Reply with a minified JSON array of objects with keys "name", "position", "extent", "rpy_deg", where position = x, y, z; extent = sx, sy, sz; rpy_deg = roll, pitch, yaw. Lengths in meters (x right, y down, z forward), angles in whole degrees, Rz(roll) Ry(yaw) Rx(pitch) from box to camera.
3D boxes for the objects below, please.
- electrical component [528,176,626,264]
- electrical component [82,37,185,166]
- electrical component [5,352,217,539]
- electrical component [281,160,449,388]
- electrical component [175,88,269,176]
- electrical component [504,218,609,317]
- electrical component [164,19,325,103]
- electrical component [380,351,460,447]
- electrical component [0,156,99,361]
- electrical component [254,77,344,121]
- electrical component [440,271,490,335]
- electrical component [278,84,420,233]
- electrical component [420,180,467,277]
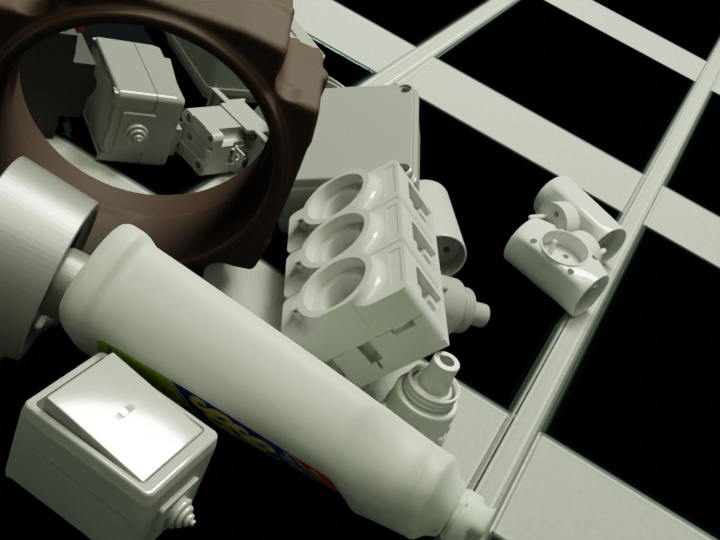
[{"name":"electrical component","position":[0.181,-0.042,0.945],"extent":[0.079,0.043,0.077],"rpy_deg":[-7,44,-39]},{"name":"electrical component","position":[-0.169,-0.123,0.811],"extent":[0.061,0.061,0.096],"rpy_deg":[2,39,-31]},{"name":"electrical component","position":[-0.119,0.094,0.542],"extent":[0.096,0.061,0.062],"rpy_deg":[33,34,12]},{"name":"electrical component","position":[0.000,0.000,0.709],"extent":[0.061,0.089,0.150],"rpy_deg":[52,20,-30]},{"name":"electrical component","position":[-0.108,-0.102,0.842],"extent":[0.064,0.042,0.081],"rpy_deg":[-15,49,-43]},{"name":"electrical component","position":[0.172,-0.009,0.886],"extent":[0.079,0.044,0.077],"rpy_deg":[-26,58,-37]},{"name":"electrical component","position":[-0.105,-0.201,0.969],"extent":[0.109,0.056,0.108],"rpy_deg":[-2,42,-35]},{"name":"electrical component","position":[0.042,0.078,0.668],"extent":[0.048,0.062,0.048],"rpy_deg":[17,34,-12]},{"name":"electrical component","position":[-0.183,-0.001,0.596],"extent":[0.060,0.108,0.108],"rpy_deg":[27,32,-9]},{"name":"electrical component","position":[-0.038,-0.127,0.924],"extent":[0.099,0.064,0.099],"rpy_deg":[30,27,-17]},{"name":"electrical component","position":[0.064,0.027,0.772],"extent":[0.062,0.048,0.048],"rpy_deg":[15,34,-27]},{"name":"electrical component","position":[-0.009,-0.085,0.817],"extent":[0.109,0.056,0.108],"rpy_deg":[-2,48,6]},{"name":"electrical component","position":[0.039,-0.036,0.842],"extent":[0.079,0.044,0.077],"rpy_deg":[13,35,-18]}]
